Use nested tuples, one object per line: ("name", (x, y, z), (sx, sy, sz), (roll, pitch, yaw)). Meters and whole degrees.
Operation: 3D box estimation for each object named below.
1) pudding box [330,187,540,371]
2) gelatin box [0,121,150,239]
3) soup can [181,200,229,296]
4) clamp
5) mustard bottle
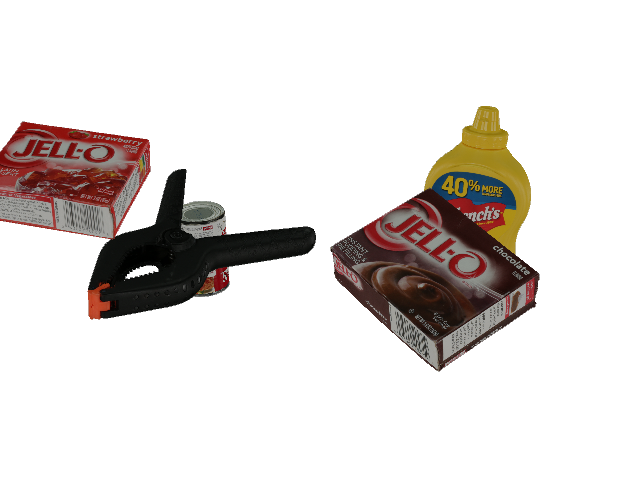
("pudding box", (0.075, 0.024, 0.716), (0.090, 0.039, 0.114), (-31, 52, -20))
("gelatin box", (-0.161, -0.040, 0.673), (0.089, 0.030, 0.073), (9, 40, 7))
("soup can", (-0.150, 0.010, 1.329), (0.068, 0.102, 0.068), (-1, 25, 0))
("clamp", (-0.129, 0.004, 0.927), (0.165, 0.036, 0.209), (29, 41, 31))
("mustard bottle", (0.142, -0.028, 0.977), (0.096, 0.192, 0.058), (11, 20, 18))
